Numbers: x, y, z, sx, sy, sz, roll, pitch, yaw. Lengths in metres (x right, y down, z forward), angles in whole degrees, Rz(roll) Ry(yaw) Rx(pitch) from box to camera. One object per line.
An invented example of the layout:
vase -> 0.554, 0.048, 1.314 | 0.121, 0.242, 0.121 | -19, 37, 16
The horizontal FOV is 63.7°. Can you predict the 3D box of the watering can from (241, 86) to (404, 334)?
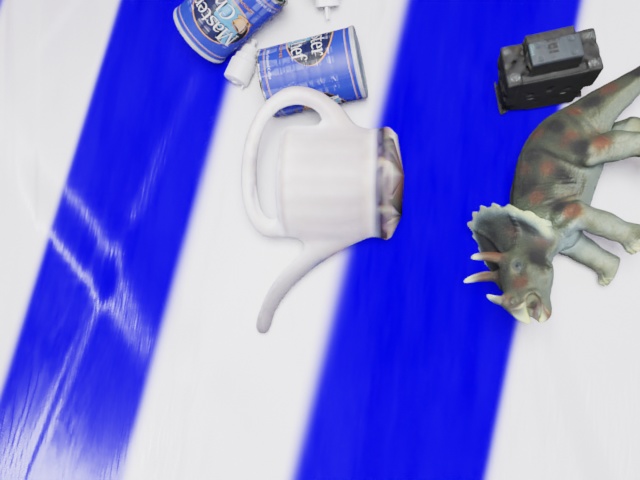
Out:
watering can -> 0.002, -0.036, 0.715 | 0.224, 0.105, 0.345 | 1, 98, 7
